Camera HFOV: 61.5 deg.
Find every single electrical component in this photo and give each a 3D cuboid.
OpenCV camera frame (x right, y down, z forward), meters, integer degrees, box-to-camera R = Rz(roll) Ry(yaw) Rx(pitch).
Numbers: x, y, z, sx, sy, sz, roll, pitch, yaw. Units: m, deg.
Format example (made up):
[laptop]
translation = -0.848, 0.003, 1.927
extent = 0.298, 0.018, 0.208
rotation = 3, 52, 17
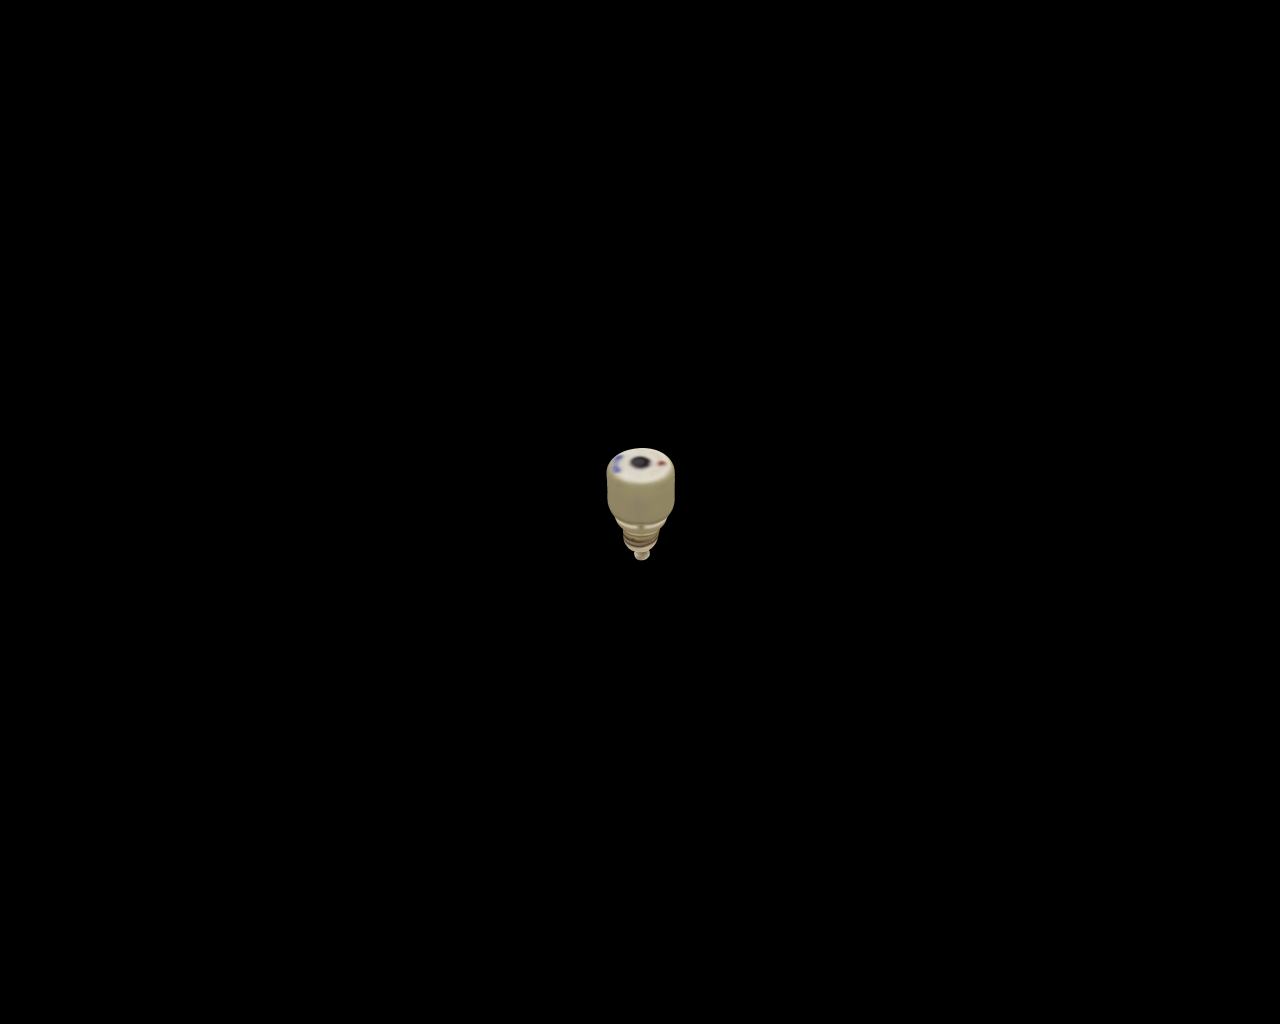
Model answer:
[electrical component]
translation = 0.001, -0.003, 0.650
extent = 0.040, 0.078, 0.040
rotation = 0, 38, 0
